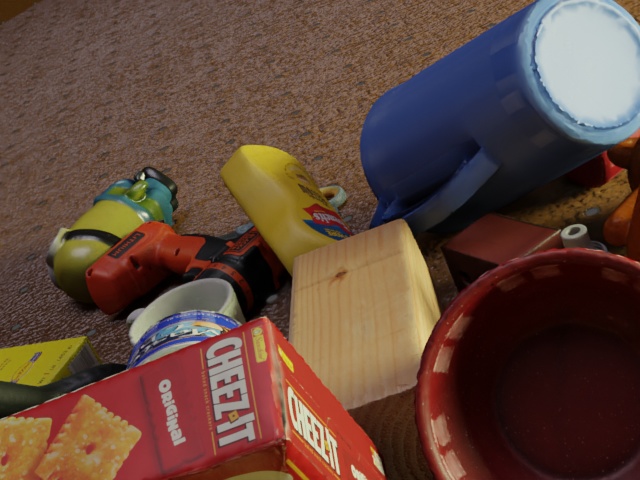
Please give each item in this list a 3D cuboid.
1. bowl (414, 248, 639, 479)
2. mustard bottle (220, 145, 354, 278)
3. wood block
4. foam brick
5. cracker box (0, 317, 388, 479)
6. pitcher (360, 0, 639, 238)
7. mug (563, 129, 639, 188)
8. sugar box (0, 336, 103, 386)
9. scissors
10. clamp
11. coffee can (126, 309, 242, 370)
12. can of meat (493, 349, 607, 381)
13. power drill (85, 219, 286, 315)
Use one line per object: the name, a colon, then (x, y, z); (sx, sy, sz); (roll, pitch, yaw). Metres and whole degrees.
bowl: (0.134, 0.087, 0.566); (0.162, 0.162, 0.055); (-19, -11, 13)
mustard bottle: (-0.005, 0.001, 0.867); (0.058, 0.096, 0.192); (-49, 48, 14)
wood block: (0.036, 0.081, 0.693); (0.091, 0.090, 0.206); (-20, 25, 11)
foam brick: (0.136, 0.020, 0.766); (0.051, 0.053, 0.078); (-35, 26, -21)
cracker box: (-0.085, 0.138, 0.523); (0.214, 0.164, 0.072); (-21, 51, 11)
pitcher: (0.128, -0.083, 0.789); (0.144, 0.149, 0.243); (-3, -10, -20)
mug: (0.223, -0.106, 0.864); (0.081, 0.117, 0.093); (-37, 15, -15)
sugar box: (-0.280, 0.134, 0.923); (0.176, 0.048, 0.093); (-8, 29, 29)
scissors: (-0.057, -0.018, 1.056); (0.202, 0.016, 0.096); (-5, 30, 35)
clamp: (-0.209, 0.135, 0.783); (0.209, 0.036, 0.165); (-6, -31, -51)
coffee can: (-0.079, 0.105, 0.687); (0.103, 0.103, 0.140); (-26, 7, -4)
can of meat: (0.134, 0.077, 0.650); (0.102, 0.057, 0.084); (-18, 24, 13)
power drill: (-0.124, 0.036, 0.964); (0.188, 0.057, 0.184); (2, 32, 39)
